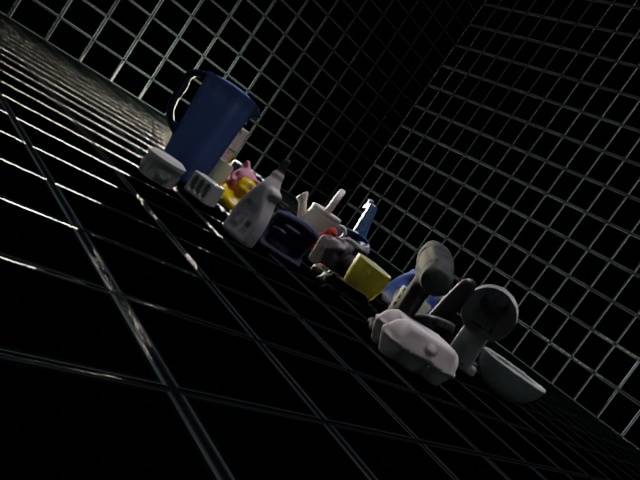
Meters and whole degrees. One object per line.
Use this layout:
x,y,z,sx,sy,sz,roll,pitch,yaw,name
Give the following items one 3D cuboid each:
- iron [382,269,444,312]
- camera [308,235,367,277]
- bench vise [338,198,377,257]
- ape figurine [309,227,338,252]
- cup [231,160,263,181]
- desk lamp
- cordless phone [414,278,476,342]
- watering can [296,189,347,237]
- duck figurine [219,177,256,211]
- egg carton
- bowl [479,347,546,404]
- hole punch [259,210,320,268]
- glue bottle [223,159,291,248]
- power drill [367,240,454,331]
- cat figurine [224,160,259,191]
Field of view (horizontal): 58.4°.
0.268,0.155,1.519,0.119,0.141,0.257,33,5,-23,iron
0.070,0.054,1.414,0.136,0.101,0.144,38,6,40,camera
0.122,-0.011,1.708,0.122,0.219,0.206,31,6,-40,bench vise
0.014,0.006,1.570,0.078,0.092,0.076,31,6,-37,ape figurine
-0.209,-0.148,1.554,0.118,0.095,0.091,31,6,-36,cup
0.365,0.198,1.316,0.117,0.213,0.204,36,5,16,desk lamp
0.245,0.145,1.193,0.094,0.185,0.148,37,5,32,cordless phone
0.006,-0.072,1.670,0.173,0.194,0.100,33,5,-21,watering can
-0.189,-0.109,1.346,0.104,0.086,0.078,36,5,16,duck figurine
0.158,0.178,0.959,0.151,0.069,0.107,33,5,-16,egg carton
0.429,0.326,1.326,0.167,0.074,0.167,34,5,-3,bowl
-0.066,-0.010,1.173,0.109,0.091,0.101,34,5,-12,hole punch
-0.104,-0.074,1.042,0.078,0.173,0.037,38,6,37,glue bottle
0.178,0.095,1.077,0.075,0.208,0.229,34,5,-2,power drill
-0.208,-0.148,1.420,0.127,0.117,0.067,38,6,40,cat figurine
